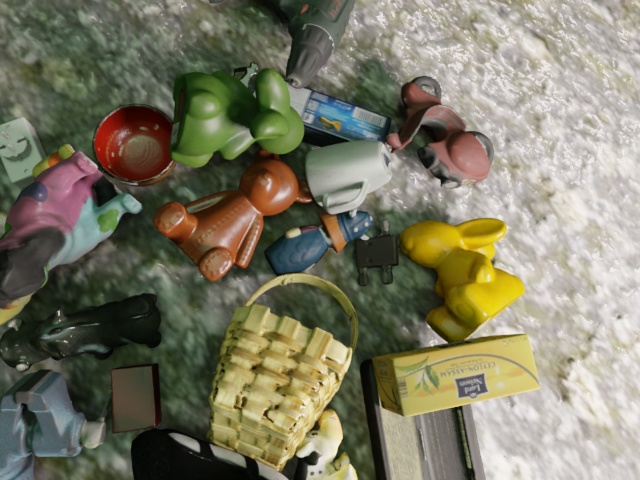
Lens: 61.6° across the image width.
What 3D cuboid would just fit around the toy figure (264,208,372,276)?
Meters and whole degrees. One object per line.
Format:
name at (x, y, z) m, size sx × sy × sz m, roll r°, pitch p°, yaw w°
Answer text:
toy figure at (-0.001, -0.003, 0.746) m, size 0.154 × 0.064 × 0.058 m, roll -28°, pitch 62°, yaw -8°

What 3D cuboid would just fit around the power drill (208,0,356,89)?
power drill at (-0.059, -0.341, 0.786) m, size 0.207 × 0.086 × 0.232 m, roll 27°, pitch 62°, yaw 7°

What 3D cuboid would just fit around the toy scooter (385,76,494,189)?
toy scooter at (0.164, -0.141, 0.776) m, size 0.135 × 0.075 × 0.184 m, roll -42°, pitch 94°, yaw -32°

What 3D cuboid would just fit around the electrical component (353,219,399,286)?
electrical component at (0.079, 0.018, 0.765) m, size 0.063 × 0.021 × 0.094 m, roll -5°, pitch 79°, yaw 20°

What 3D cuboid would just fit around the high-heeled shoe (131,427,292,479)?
high-heeled shoe at (-0.119, 0.273, 0.631) m, size 0.145 × 0.249 × 0.086 m, roll 16°, pitch 83°, yaw -38°

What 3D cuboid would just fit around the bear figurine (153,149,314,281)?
bear figurine at (-0.102, -0.042, 0.713) m, size 0.196 × 0.132 × 0.120 m, roll -42°, pitch 86°, yaw -7°

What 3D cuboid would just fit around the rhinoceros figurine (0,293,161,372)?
rhinoceros figurine at (-0.289, 0.116, 0.662) m, size 0.190 × 0.112 × 0.073 m, roll -12°, pitch 84°, yaw -3°

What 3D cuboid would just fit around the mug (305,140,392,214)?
mug at (0.042, -0.089, 0.734) m, size 0.107 × 0.080 × 0.109 m, roll -15°, pitch 45°, yaw 21°

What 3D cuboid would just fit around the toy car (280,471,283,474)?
toy car at (-0.068, 0.355, 0.638) m, size 0.056 × 0.073 × 0.202 m, roll -1°, pitch 59°, yaw -11°

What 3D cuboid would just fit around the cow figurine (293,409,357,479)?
cow figurine at (-0.003, 0.307, 0.685) m, size 0.098 × 0.068 × 0.167 m, roll -10°, pitch 79°, yaw -3°

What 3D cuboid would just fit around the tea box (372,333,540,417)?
tea box at (0.159, 0.159, 0.647) m, size 0.170 × 0.098 × 0.068 m, roll -7°, pitch 79°, yaw -12°

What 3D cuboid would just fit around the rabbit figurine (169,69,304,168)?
rabbit figurine at (-0.093, -0.161, 0.685) m, size 0.170 × 0.159 × 0.121 m, roll 5°, pitch 81°, yaw -26°

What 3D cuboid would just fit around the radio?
radio at (0.136, 0.264, 0.705) m, size 0.131 × 0.073 × 0.229 m, roll -7°, pitch 79°, yaw -9°

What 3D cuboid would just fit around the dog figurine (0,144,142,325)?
dog figurine at (-0.341, -0.008, 0.649) m, size 0.219 × 0.192 × 0.108 m, roll -47°, pitch 125°, yaw -15°

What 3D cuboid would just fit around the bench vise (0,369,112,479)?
bench vise at (-0.360, 0.273, 0.624) m, size 0.224 × 0.129 × 0.240 m, roll 0°, pitch 99°, yaw -17°

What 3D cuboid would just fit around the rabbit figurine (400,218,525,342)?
rabbit figurine at (0.192, 0.032, 0.744) m, size 0.162 × 0.121 × 0.173 m, roll -37°, pitch 66°, yaw -15°

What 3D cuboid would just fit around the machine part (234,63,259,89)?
machine part at (-0.138, -0.191, 0.770) m, size 0.039 × 0.084 × 0.139 m, roll 33°, pitch 84°, yaw -33°

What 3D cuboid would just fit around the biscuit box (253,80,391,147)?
biscuit box at (-0.002, -0.174, 0.784) m, size 0.203 × 0.063 × 0.059 m, roll 19°, pitch 76°, yaw -4°
